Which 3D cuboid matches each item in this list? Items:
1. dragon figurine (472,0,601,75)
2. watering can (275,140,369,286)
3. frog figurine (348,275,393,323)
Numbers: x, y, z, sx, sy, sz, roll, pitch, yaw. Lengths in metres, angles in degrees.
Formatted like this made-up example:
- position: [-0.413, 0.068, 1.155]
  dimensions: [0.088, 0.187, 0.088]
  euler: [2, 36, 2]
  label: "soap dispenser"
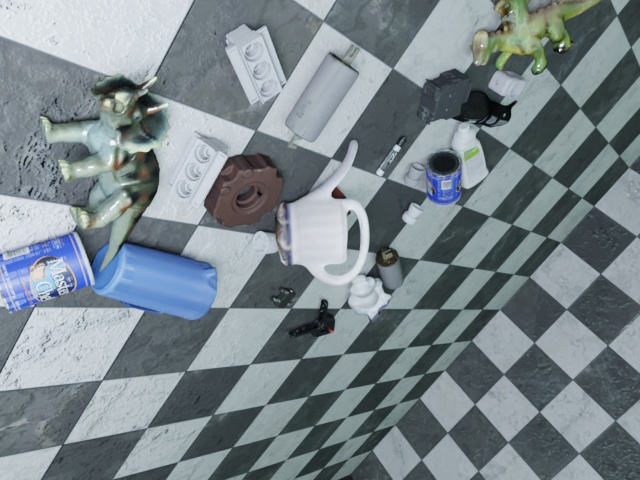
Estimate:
- position: [0.526, -0.554, 1.258]
  dimensions: [0.124, 0.410, 0.239]
  euler: [47, 0, 42]
  label: "dragon figurine"
- position: [0.004, -0.062, 1.232]
  dimensions: [0.224, 0.347, 0.104]
  euler: [-3, 1, -3]
  label: "watering can"
- position: [0.147, 0.175, 1.717]
  dimensions: [0.136, 0.158, 0.125]
  euler: [-40, 21, 13]
  label: "frog figurine"
